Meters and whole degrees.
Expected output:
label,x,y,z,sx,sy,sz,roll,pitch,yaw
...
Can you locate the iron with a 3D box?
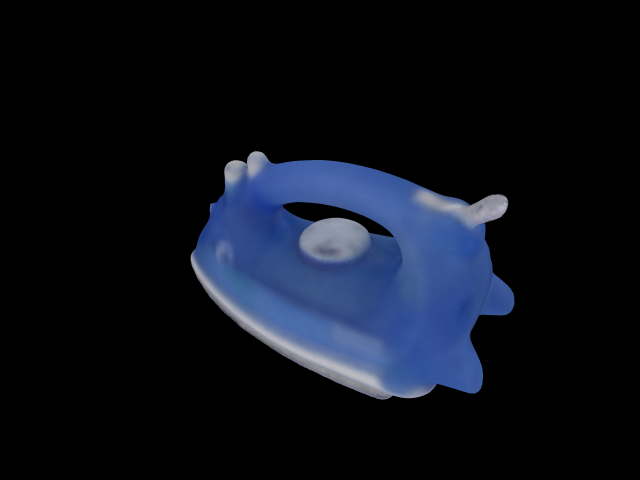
label,x,y,z,sx,sy,sz,roll,pitch,yaw
iron,0.004,0.001,0.400,0.257,0.141,0.119,17,40,22
